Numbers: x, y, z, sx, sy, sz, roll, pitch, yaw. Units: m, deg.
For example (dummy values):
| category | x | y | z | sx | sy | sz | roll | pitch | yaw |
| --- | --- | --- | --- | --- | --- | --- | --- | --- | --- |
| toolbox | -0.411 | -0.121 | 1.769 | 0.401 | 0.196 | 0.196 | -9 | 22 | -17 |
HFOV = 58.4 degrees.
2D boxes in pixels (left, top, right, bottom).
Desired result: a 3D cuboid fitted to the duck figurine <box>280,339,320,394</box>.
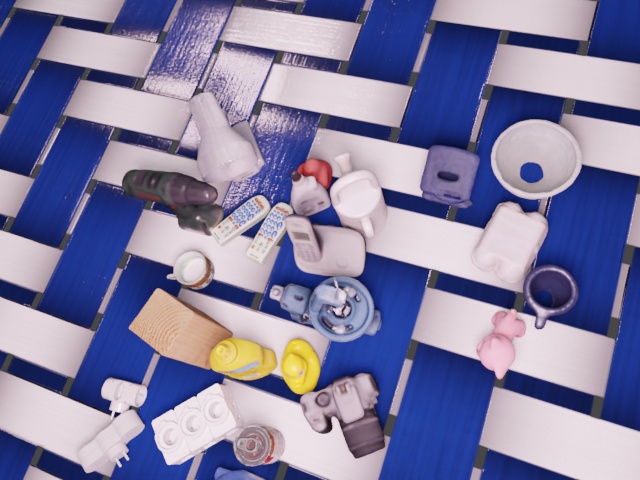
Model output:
| category | x | y | z | sx | sy | sz | roll | pitch | yaw |
| --- | --- | --- | --- | --- | --- | --- | --- | --- | --- |
| duck figurine | -0.044 | 0.236 | 1.086 | 0.077 | 0.086 | 0.104 | -11 | 69 | 8 |

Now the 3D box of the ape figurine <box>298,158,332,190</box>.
| category | x | y | z | sx | sy | sz | roll | pitch | yaw |
| --- | --- | --- | --- | --- | --- | --- | --- | --- | --- |
| ape figurine | -0.012 | -0.144 | 1.208 | 0.076 | 0.092 | 0.077 | -38 | 68 | -2 |

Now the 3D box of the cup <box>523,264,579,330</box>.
| category | x | y | z | sx | sy | sz | roll | pitch | yaw |
| --- | --- | --- | --- | --- | --- | --- | --- | --- | --- |
| cup | 0.404 | 0.112 | 1.028 | 0.091 | 0.095 | 0.118 | 17 | 76 | 17 |

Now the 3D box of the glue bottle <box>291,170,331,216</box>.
| category | x | y | z | sx | sy | sz | roll | pitch | yaw |
| --- | --- | --- | --- | --- | --- | --- | --- | --- | --- |
| glue bottle | -0.030 | -0.100 | 1.153 | 0.078 | 0.173 | 0.037 | -21 | 68 | 5 |

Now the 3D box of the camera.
| category | x | y | z | sx | sy | sz | roll | pitch | yaw |
| --- | --- | --- | --- | --- | --- | --- | --- | --- | --- |
| camera | 0.049 | 0.322 | 1.028 | 0.143 | 0.101 | 0.136 | -23 | 68 | 4 |

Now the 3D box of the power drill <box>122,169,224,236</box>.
| category | x | y | z | sx | sy | sz | roll | pitch | yaw |
| --- | --- | --- | --- | --- | --- | --- | --- | --- | --- |
| power drill | -0.280 | -0.081 | 1.181 | 0.229 | 0.209 | 0.076 | 13 | 74 | 16 |

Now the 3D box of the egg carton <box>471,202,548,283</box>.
| category | x | y | z | sx | sy | sz | roll | pitch | yaw |
| --- | --- | --- | --- | --- | --- | --- | --- | --- | --- |
| egg carton | 0.362 | 0.004 | 1.089 | 0.107 | 0.069 | 0.150 | 26 | 78 | 19 |

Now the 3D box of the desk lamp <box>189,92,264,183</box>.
| category | x | y | z | sx | sy | sz | roll | pitch | yaw |
| --- | --- | --- | --- | --- | --- | --- | --- | --- | --- |
| desk lamp | -0.199 | -0.199 | 1.202 | 0.118 | 0.214 | 0.203 | -24 | 68 | 3 |

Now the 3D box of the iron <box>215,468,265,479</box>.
| category | x | y | z | sx | sy | sz | roll | pitch | yaw |
| --- | --- | --- | --- | --- | --- | --- | --- | --- | --- |
| iron | -0.098 | 0.489 | 0.979 | 0.257 | 0.142 | 0.119 | 18 | 76 | 17 |

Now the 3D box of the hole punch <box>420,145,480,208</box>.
| category | x | y | z | sx | sy | sz | roll | pitch | yaw |
| --- | --- | --- | --- | --- | --- | --- | --- | --- | --- |
| hole punch | 0.260 | -0.126 | 1.144 | 0.108 | 0.091 | 0.101 | 15 | 75 | 17 |

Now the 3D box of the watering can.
| category | x | y | z | sx | sy | sz | roll | pitch | yaw |
| --- | --- | --- | --- | --- | --- | --- | --- | --- | --- |
| watering can | 0.068 | -0.089 | 1.117 | 0.101 | 0.194 | 0.172 | -41 | 68 | -4 |

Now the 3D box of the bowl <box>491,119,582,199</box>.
| category | x | y | z | sx | sy | sz | roll | pitch | yaw |
| --- | --- | --- | --- | --- | --- | --- | --- | --- | --- |
| bowl | 0.420 | -0.147 | 1.126 | 0.167 | 0.075 | 0.167 | -4 | 70 | 11 |

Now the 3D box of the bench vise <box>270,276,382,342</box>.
| category | x | y | z | sx | sy | sz | roll | pitch | yaw |
| --- | --- | --- | --- | --- | --- | --- | --- | --- | --- |
| bench vise | 0.000 | 0.124 | 1.043 | 0.207 | 0.220 | 0.121 | -5 | 70 | 11 |

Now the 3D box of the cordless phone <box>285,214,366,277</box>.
| category | x | y | z | sx | sy | sz | roll | pitch | yaw |
| --- | --- | --- | --- | --- | --- | --- | --- | --- | --- |
| cordless phone | 0.010 | 0.004 | 1.102 | 0.147 | 0.185 | 0.094 | 3 | 72 | 13 |

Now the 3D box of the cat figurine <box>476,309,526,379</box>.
| category | x | y | z | sx | sy | sz | roll | pitch | yaw |
| --- | --- | --- | --- | --- | --- | --- | --- | --- | --- |
| cat figurine | 0.319 | 0.180 | 1.010 | 0.067 | 0.118 | 0.128 | 24 | 78 | 19 |
